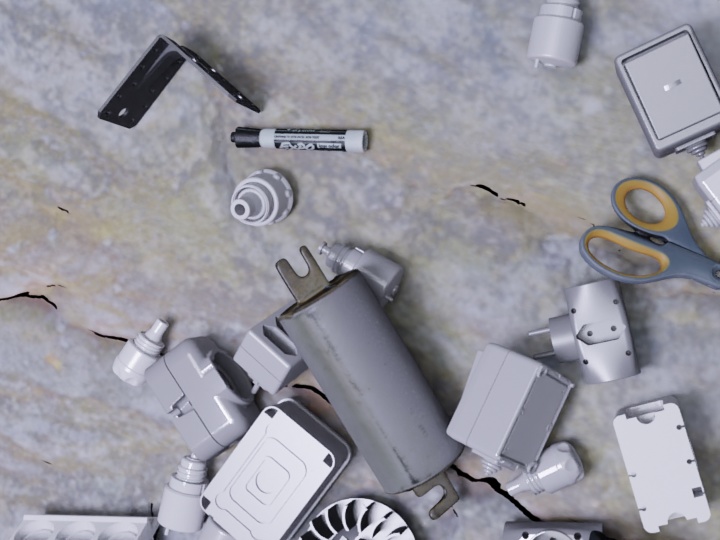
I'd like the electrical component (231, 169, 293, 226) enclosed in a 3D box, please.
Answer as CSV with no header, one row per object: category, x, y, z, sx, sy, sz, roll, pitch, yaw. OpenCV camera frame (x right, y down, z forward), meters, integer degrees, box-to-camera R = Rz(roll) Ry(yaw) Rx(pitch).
electrical component,-0.088,-0.057,0.906,0.048,0.062,0.048,6,107,19

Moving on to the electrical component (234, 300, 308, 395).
electrical component,-0.071,0.076,0.907,0.047,0.066,0.076,41,129,12

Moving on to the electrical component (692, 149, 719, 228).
electrical component,0.290,-0.069,0.804,0.096,0.062,0.061,-37,81,12

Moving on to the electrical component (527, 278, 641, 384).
electrical component,0.173,0.051,0.846,0.079,0.043,0.077,-14,86,15

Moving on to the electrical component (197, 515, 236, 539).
electrical component,-0.126,0.247,0.930,0.040,0.040,0.078,30,98,14

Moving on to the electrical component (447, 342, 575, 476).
electrical component,0.112,0.113,0.840,0.061,0.062,0.096,22,85,40

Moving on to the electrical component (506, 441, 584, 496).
electrical component,0.146,0.163,0.858,0.061,0.035,0.035,-29,82,16

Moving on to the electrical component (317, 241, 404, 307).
electrical component,0.000,0.000,0.895,0.078,0.040,0.040,30,98,14

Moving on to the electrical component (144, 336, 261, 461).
electrical component,-0.131,0.107,0.924,0.059,0.054,0.095,-37,81,12

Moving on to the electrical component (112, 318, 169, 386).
electrical component,-0.190,0.070,0.951,0.035,0.035,0.061,36,96,13

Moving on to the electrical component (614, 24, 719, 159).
electrical component,0.241,-0.129,0.818,0.062,0.061,0.096,-25,84,14

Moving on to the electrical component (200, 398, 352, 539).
electrical component,-0.069,0.173,0.905,0.078,0.057,0.113,38,99,12

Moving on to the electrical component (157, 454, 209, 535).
electrical component,-0.150,0.191,0.936,0.040,0.040,0.078,14,94,15

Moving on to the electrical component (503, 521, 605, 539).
electrical component,0.155,0.239,0.850,0.077,0.044,0.079,-3,90,15

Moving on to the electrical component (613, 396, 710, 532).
electrical component,0.231,0.147,0.823,0.050,0.056,0.089,-17,86,15

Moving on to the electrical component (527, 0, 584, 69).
electrical component,0.158,-0.196,0.852,0.040,0.040,0.078,12,93,15

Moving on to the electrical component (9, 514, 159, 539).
electrical component,-0.243,0.255,0.946,0.121,0.078,0.063,-2,118,15
